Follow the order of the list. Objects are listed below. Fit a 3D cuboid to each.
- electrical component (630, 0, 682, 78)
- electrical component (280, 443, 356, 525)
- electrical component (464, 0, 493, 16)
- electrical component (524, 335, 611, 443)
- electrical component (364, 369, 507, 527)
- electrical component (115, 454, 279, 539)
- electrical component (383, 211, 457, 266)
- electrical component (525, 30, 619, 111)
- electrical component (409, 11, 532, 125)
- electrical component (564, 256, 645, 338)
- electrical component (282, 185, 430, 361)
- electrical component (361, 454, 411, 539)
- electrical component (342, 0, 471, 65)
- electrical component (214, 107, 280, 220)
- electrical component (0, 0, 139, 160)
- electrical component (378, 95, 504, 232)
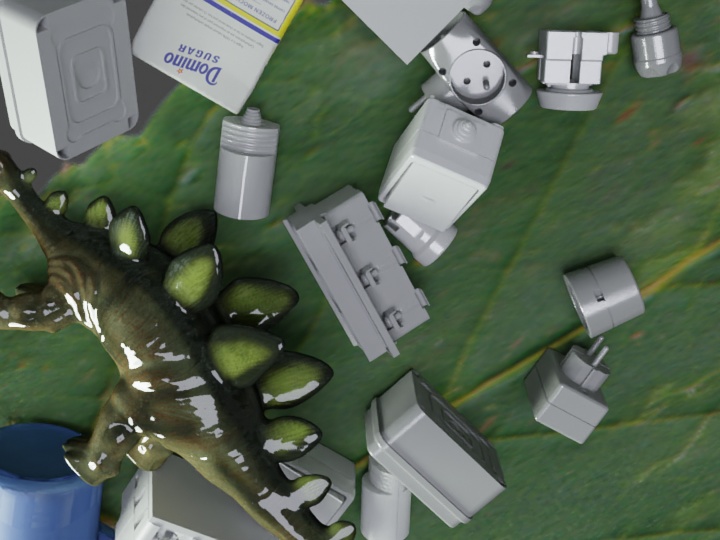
[{"bbox_3d":[0.214,-0.173,0.784,0.035,0.035,0.061,-13,110,5],"label":"electrical component"},{"bbox_3d":[-0.058,0.181,0.918,0.096,0.061,0.061,31,109,-12],"label":"electrical component"},{"bbox_3d":[0.090,-0.215,0.767,0.035,0.035,0.061,33,106,-13],"label":"electrical component"},{"bbox_3d":[0.178,0.087,0.876,0.047,0.065,0.076,28,110,-11],"label":"electrical component"},{"bbox_3d":[0.061,0.149,0.896,0.057,0.078,0.113,-42,107,13],"label":"electrical component"},{"bbox_3d":[-0.123,0.224,0.906,0.150,0.089,0.061,27,111,-23],"label":"electrical component"},{"bbox_3d":[0.046,-0.032,0.842,0.046,0.040,0.040,40,107,-9],"label":"electrical component"},{"bbox_3d":[0.155,-0.147,0.790,0.066,0.048,0.055,1,105,-1],"label":"electrical component"},{"bbox_3d":[0.072,-0.136,0.795,0.079,0.044,0.077,-39,107,19],"label":"electrical component"},{"bbox_3d":[0.195,0.020,0.855,0.047,0.055,0.055,-23,111,5],"label":"electrical component"},{"bbox_3d":[0.000,0.000,0.837,0.063,0.079,0.121,-32,110,-8],"label":"electrical component"},{"bbox_3d":[0.023,0.191,0.932,0.043,0.043,0.081,1,113,0],"label":"electrical component"},{"bbox_3d":[0.055,-0.246,0.713,0.186,0.060,0.105,-44,132,11],"label":"electrical component"},{"bbox_3d":[-0.086,-0.083,0.817,0.043,0.043,0.081,8,112,-3],"label":"electrical component"},{"bbox_3d":[-0.208,-0.145,0.755,0.057,0.078,0.113,28,135,30],"label":"electrical component"},{"bbox_3d":[0.059,-0.076,0.785,0.062,0.061,0.096,22,154,-9],"label":"electrical component"}]
